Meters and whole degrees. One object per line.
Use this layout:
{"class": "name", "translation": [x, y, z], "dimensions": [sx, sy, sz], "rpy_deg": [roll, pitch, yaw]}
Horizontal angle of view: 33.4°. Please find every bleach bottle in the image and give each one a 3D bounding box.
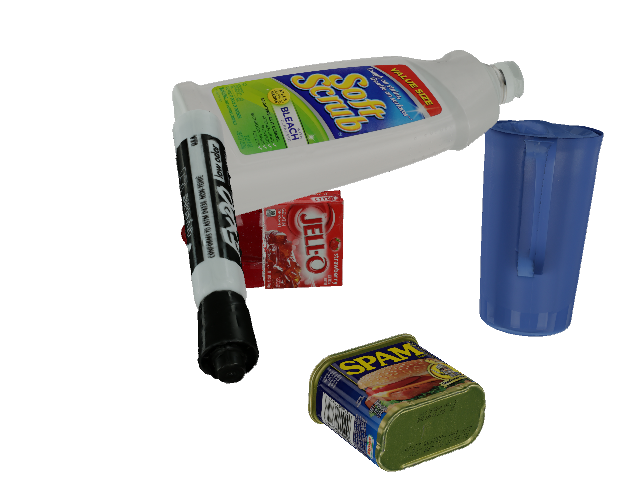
{"class": "bleach bottle", "translation": [0.026, -0.094, 0.779], "dimensions": [0.250, 0.102, 0.068], "rpy_deg": [-16, -30, -13]}

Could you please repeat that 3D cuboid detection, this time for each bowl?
{"class": "bowl", "translation": [-0.092, 0.014, 1.320], "dimensions": [0.162, 0.055, 0.162], "rpy_deg": [3, 25, -2]}

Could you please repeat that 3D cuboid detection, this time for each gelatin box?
{"class": "gelatin box", "translation": [-0.016, 0.000, 0.979], "dimensions": [0.073, 0.089, 0.030], "rpy_deg": [-2, 27, -7]}

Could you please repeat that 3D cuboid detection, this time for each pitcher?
{"class": "pitcher", "translation": [0.245, -0.015, 1.231], "dimensions": [0.149, 0.243, 0.145], "rpy_deg": [-6, 16, -31]}

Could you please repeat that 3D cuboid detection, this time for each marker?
{"class": "marker", "translation": [-0.037, -0.001, 0.364], "dimensions": [0.020, 0.020, 0.121], "rpy_deg": [0, 44, -13]}

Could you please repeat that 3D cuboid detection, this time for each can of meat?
{"class": "can of meat", "translation": [0.056, 0.116, 0.770], "dimensions": [0.101, 0.057, 0.084], "rpy_deg": [-12, 27, -33]}
